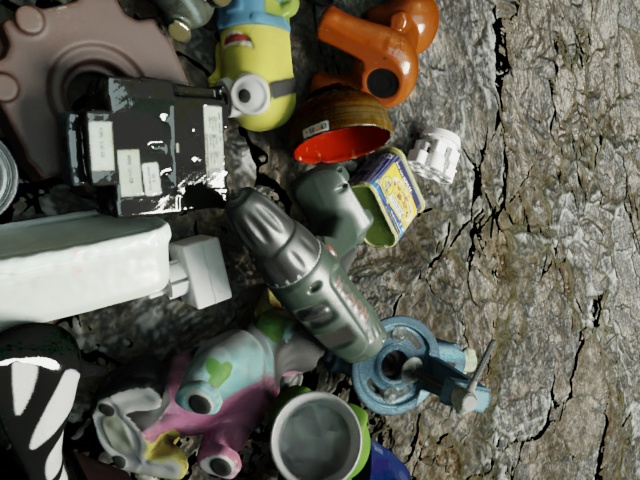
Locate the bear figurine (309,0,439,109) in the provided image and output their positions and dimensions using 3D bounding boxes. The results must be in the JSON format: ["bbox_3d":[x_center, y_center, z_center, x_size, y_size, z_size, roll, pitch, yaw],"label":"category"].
[{"bbox_3d":[0.074,-0.247,0.649,0.132,0.120,0.196,15,52,3],"label":"bear figurine"}]

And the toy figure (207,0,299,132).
[{"bbox_3d":[-0.064,-0.205,0.558,0.089,0.082,0.180,-3,94,-34],"label":"toy figure"}]

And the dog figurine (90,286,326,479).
[{"bbox_3d":[-0.099,0.131,0.557,0.219,0.192,0.108,-50,129,-62],"label":"dog figurine"}]

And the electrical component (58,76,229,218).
[{"bbox_3d":[-0.147,-0.078,0.457,0.134,0.058,0.114,-6,98,-38],"label":"electrical component"}]

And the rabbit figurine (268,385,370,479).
[{"bbox_3d":[-0.026,0.278,0.613,0.170,0.121,0.158,-48,143,-40],"label":"rabbit figurine"}]

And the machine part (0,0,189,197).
[{"bbox_3d":[-0.201,-0.127,0.480,0.179,0.056,0.179,-5,98,-37],"label":"machine part"}]

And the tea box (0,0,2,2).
[{"bbox_3d":[-0.287,-0.212,0.400,0.098,0.068,0.169,28,77,-34],"label":"tea box"}]

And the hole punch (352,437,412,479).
[{"bbox_3d":[0.072,0.333,0.708,0.142,0.092,0.116,45,65,-27],"label":"hole punch"}]

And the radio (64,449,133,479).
[{"bbox_3d":[-0.237,0.313,0.448,0.073,0.131,0.229,41,71,-34],"label":"radio"}]

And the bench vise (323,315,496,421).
[{"bbox_3d":[0.127,0.159,0.649,0.223,0.241,0.128,21,85,-20],"label":"bench vise"}]

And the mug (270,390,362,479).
[{"bbox_3d":[-0.005,0.204,0.510,0.081,0.107,0.109,10,69,5],"label":"mug"}]

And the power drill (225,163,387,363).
[{"bbox_3d":[-0.001,-0.002,0.555,0.086,0.207,0.231,-26,116,16],"label":"power drill"}]

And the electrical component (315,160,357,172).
[{"bbox_3d":[0.012,-0.119,0.658,0.094,0.021,0.063,20,82,-34],"label":"electrical component"}]

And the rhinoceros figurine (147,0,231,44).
[{"bbox_3d":[-0.157,-0.265,0.468,0.073,0.112,0.190,-38,134,6],"label":"rhinoceros figurine"}]

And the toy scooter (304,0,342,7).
[{"bbox_3d":[-0.019,-0.350,0.575,0.184,0.075,0.135,31,77,-19],"label":"toy scooter"}]

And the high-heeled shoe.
[{"bbox_3d":[-0.254,0.170,0.398,0.248,0.086,0.145,-56,162,-5],"label":"high-heeled shoe"}]
